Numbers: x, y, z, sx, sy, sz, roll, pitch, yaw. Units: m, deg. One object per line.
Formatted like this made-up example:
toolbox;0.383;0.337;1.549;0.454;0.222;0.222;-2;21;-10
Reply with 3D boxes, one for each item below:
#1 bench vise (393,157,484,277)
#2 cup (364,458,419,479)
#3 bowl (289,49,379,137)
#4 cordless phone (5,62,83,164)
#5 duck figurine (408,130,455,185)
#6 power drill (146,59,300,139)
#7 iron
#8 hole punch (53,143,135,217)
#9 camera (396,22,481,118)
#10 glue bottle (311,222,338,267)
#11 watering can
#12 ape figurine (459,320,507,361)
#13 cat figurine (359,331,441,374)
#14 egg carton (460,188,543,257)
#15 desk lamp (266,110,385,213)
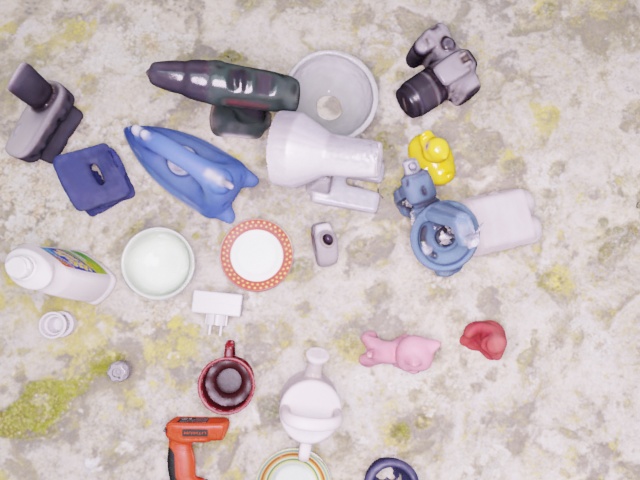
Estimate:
bench vise;0.185;-0.035;0.940;0.121;0.219;0.207;-42;88;-6
cup;0.121;0.413;0.959;0.092;0.095;0.118;-34;88;-6
bowl;0.018;-0.246;1.021;0.167;0.074;0.167;0;85;-3
cordless phone;-0.478;-0.208;0.932;0.094;0.185;0.148;24;84;-1
duck figurine;0.206;-0.150;1.019;0.077;0.086;0.104;-33;88;-6
power drill;-0.148;-0.232;0.943;0.229;0.208;0.076;2;85;-3
iron;-0.237;-0.136;0.962;0.258;0.141;0.119;31;84;0
hole punch;-0.383;-0.108;0.976;0.101;0.091;0.109;-28;87;-5
camera;0.199;-0.295;1.024;0.137;0.100;0.143;-34;88;-6
glue bottle;0.009;0.003;0.949;0.037;0.173;0.078;-14;86;-4
watering can;-0.017;0.263;0.914;0.101;0.194;0.173;-14;86;-4
ape figurine;0.293;0.175;0.992;0.076;0.092;0.078;-28;87;-5
cat figurine;0.135;0.192;0.968;0.128;0.117;0.067;2;85;-3
egg carton;0.317;-0.034;1.024;0.150;0.069;0.107;-14;86;-5
desk lamp;0.017;-0.126;0.941;0.203;0.213;0.118;10;84;-2
